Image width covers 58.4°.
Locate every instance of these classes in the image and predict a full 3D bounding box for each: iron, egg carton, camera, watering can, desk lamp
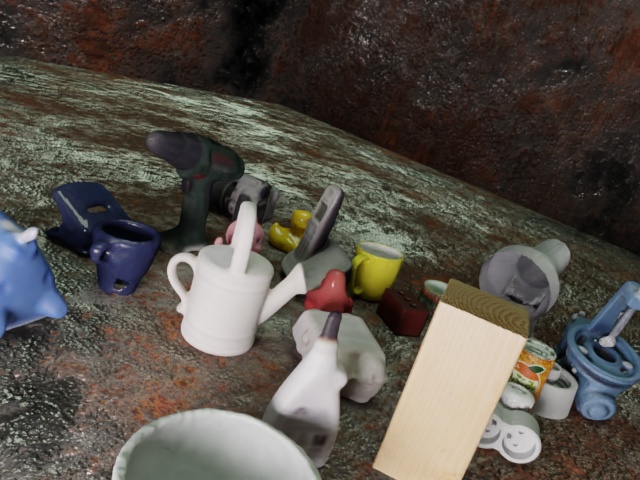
[{"bbox_3d":[-0.407,0.008,0.653,0.257,0.141,0.119,25,19,21],"label":"iron"},{"bbox_3d":[0.022,0.149,0.759,0.107,0.069,0.150,10,19,-21],"label":"egg carton"},{"bbox_3d":[-0.175,-0.103,1.264,0.136,0.101,0.143,22,18,14],"label":"camera"},{"bbox_3d":[-0.104,0.044,0.747,0.173,0.194,0.100,6,21,-31],"label":"watering can"},{"bbox_3d":[0.341,0.101,0.965,0.117,0.213,0.204,29,21,33],"label":"desk lamp"}]

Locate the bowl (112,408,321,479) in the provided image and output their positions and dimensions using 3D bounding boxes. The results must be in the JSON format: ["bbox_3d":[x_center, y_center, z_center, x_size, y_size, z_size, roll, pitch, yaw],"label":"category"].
[{"bbox_3d":[-0.084,0.215,0.455,0.167,0.075,0.167,16,18,-5],"label":"bowl"}]

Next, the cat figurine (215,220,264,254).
[{"bbox_3d":[-0.138,0.010,0.940,0.067,0.118,0.128,25,19,21],"label":"cat figurine"}]

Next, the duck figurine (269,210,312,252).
[{"bbox_3d":[-0.048,-0.021,1.167,0.104,0.086,0.077,18,18,3],"label":"duck figurine"}]

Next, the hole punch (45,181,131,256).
[{"bbox_3d":[-0.359,-0.036,0.910,0.101,0.091,0.109,24,19,19],"label":"hole punch"}]

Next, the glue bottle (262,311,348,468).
[{"bbox_3d":[-0.007,0.147,0.568,0.078,0.173,0.037,11,19,-19],"label":"glue bottle"}]

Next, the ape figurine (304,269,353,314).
[{"bbox_3d":[0.018,0.088,0.897,0.078,0.092,0.076,18,18,2],"label":"ape figurine"}]

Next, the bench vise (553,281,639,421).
[{"bbox_3d":[0.440,0.146,0.915,0.122,0.220,0.207,13,18,-14],"label":"bench vise"}]

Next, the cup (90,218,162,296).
[{"bbox_3d":[-0.276,0.032,0.782,0.091,0.095,0.118,21,18,9],"label":"cup"}]

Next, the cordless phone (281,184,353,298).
[{"bbox_3d":[0.009,0.004,0.986,0.094,0.185,0.147,7,21,-29],"label":"cordless phone"}]

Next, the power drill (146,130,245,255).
[{"bbox_3d":[-0.225,-0.085,0.989,0.075,0.208,0.230,25,19,23],"label":"power drill"}]
